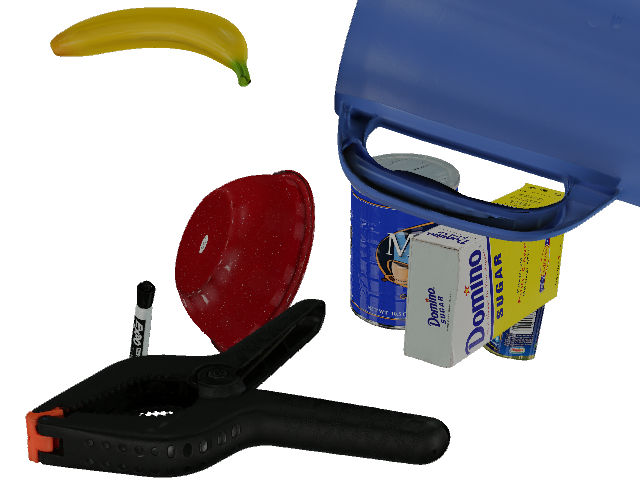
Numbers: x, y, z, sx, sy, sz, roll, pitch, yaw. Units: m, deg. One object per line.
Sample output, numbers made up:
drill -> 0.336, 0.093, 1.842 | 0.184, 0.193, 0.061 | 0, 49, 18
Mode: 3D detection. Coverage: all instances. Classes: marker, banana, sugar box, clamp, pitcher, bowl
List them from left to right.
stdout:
marker -> -0.187, 0.091, 1.117 | 0.020, 0.121, 0.020 | 9, 35, -6
banana -> -0.146, -0.184, 0.965 | 0.198, 0.037, 0.069 | 10, 46, 16
clamp -> -0.055, 0.083, 0.588 | 0.209, 0.036, 0.165 | -5, 24, -18
bowl -> -0.072, 0.010, 0.859 | 0.055, 0.162, 0.162 | 21, -11, -29
sugar box -> 0.128, 0.023, 0.805 | 0.048, 0.093, 0.175 | 14, 24, 32
pitcher -> 0.133, -0.082, 0.582 | 0.243, 0.149, 0.144 | 21, 33, 8

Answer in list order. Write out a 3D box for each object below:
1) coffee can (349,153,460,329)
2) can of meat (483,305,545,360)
coffee can -> 0.079, 0.000, 1.025 | 0.103, 0.140, 0.103 | -1, 27, 0
can of meat -> 0.203, 0.075, 1.171 | 0.057, 0.084, 0.102 | 2, 16, -20
